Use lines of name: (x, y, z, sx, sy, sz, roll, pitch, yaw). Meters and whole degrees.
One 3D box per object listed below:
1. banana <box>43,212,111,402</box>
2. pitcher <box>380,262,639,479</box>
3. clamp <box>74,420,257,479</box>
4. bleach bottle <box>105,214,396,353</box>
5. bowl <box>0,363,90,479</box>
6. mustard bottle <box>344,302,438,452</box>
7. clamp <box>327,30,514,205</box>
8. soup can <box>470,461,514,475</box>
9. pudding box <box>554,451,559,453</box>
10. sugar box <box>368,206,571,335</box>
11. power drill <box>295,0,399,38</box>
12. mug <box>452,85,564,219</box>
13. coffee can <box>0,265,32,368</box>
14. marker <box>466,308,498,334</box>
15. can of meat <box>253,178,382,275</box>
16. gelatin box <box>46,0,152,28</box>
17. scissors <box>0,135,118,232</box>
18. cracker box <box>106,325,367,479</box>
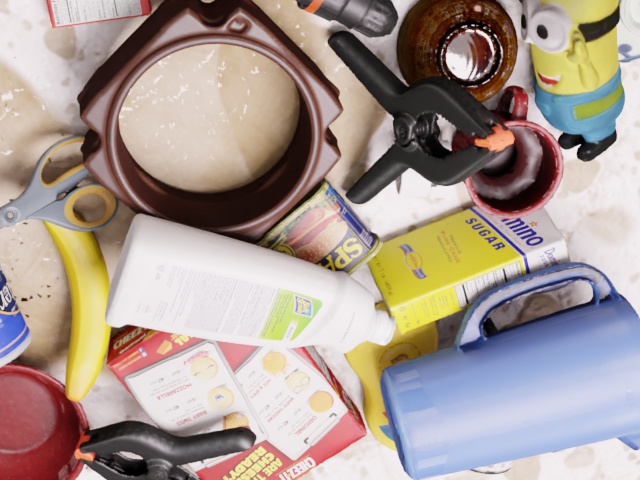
banana: (-0.229, 0.050, 1.002, 0.069, 0.037, 0.198, -18, 102, -30)
pitcher: (0.181, 0.131, 0.990, 0.243, 0.149, 0.145, -14, 144, -2)
clamp: (-0.146, 0.220, 1.019, 0.171, 0.039, 0.120, 6, 117, 6)
bleach bottle: (-0.056, 0.056, 0.948, 0.250, 0.068, 0.103, 16, 123, -15)
bowl: (-0.304, 0.182, 1.042, 0.162, 0.055, 0.162, -2, 109, -7)
mustard bottle: (0.088, 0.158, 1.085, 0.096, 0.058, 0.191, -21, 111, -6)
clamp: (0.079, -0.107, 0.931, 0.036, 0.210, 0.164, -21, 106, -34)
soup can: (0.175, 0.181, 1.100, 0.068, 0.068, 0.102, 4, 109, -9)
pudding box: (0.278, 0.162, 1.122, 0.113, 0.039, 0.090, -22, 110, 0)
sugar box: (0.139, 0.017, 1.022, 0.176, 0.093, 0.048, -24, 131, 1)
power drill: (0.021, -0.288, 0.922, 0.184, 0.057, 0.188, 25, 103, -19)
mug: (0.172, -0.087, 0.999, 0.093, 0.081, 0.117, 2, 109, -8)
coffee can: (-0.335, 0.046, 0.966, 0.103, 0.103, 0.140, -18, 110, -1)
marker: (0.157, 0.068, 1.083, 0.020, 0.020, 0.121, -30, 110, 3)
can of meat: (-0.007, 0.001, 1.020, 0.102, 0.057, 0.084, -39, 107, 7)
gelatin box: (-0.196, -0.228, 0.928, 0.089, 0.030, 0.073, -9, 112, -5)
scissors: (-0.257, -0.012, 0.944, 0.096, 0.016, 0.201, 52, 61, -21)
cracker box: (-0.081, 0.144, 1.052, 0.164, 0.072, 0.213, -33, 111, 6)
